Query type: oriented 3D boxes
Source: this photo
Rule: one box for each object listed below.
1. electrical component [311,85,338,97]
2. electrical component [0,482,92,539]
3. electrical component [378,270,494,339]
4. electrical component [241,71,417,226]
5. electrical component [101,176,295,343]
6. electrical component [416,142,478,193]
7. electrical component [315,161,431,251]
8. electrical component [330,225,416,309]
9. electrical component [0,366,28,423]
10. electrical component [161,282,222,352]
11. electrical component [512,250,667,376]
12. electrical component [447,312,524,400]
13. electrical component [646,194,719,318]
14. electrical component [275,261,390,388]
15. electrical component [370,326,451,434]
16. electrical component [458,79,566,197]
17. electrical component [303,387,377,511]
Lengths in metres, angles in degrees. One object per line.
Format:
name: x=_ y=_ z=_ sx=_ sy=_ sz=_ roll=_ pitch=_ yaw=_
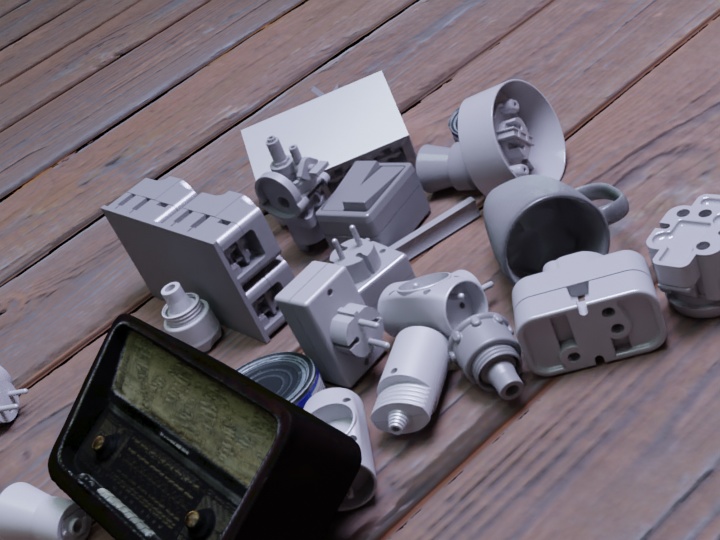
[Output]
electrical component: x=-0.024 y=-0.152 z=1.106 sx=0.063 sy=0.081 sz=0.042 roll=-52 pitch=6 yaw=6
electrical component: x=-0.229 y=0.182 z=0.785 sx=0.065 sy=0.044 sz=0.044 roll=4 pitch=41 yaw=30
electrical component: x=0.067 y=0.023 z=0.808 sx=0.079 sy=0.044 sz=0.077 roll=-24 pitch=12 yaw=-36
electrical component: x=-0.027 y=-0.115 z=1.043 sx=0.150 sy=0.061 sz=0.089 roll=-22 pitch=56 yaw=4
electrical component: x=-0.137 y=-0.016 z=0.950 sx=0.060 sy=0.105 sz=0.186 roll=-42 pitch=36 yaw=-26
electrical component: x=0.084 y=-0.093 z=0.971 sx=0.055 sy=0.045 sz=0.045 roll=-1 pitch=39 yaw=33
electrical component: x=0.014 y=-0.058 z=0.951 sx=0.062 sy=0.061 sz=0.096 roll=4 pitch=42 yaw=38
electrical component: x=0.000 y=0.000 z=0.861 sx=0.066 sy=0.076 sz=0.047 roll=-38 pitch=34 yaw=-21
electrical component: x=-0.327 y=0.118 z=0.942 sx=0.079 sy=0.043 sz=0.077 roll=-11 pitch=34 yaw=22
electrical component: x=-0.148 y=0.039 z=0.918 sx=0.043 sy=0.062 sz=0.043 roll=-18 pitch=32 yaw=12
electrical component: x=0.155 y=0.027 z=0.737 sx=0.095 sy=0.053 sz=0.059 roll=-16 pitch=33 yaw=14
electrical component: x=0.091 y=0.063 z=0.738 sx=0.048 sy=0.048 sz=0.062 roll=-26 pitch=41 yaw=-3
electrical component: x=0.232 y=-0.005 z=0.729 sx=0.058 sy=0.057 sz=0.078 roll=10 pitch=46 yaw=43
electrical component: x=-0.008 y=0.043 z=0.794 sx=0.076 sy=0.083 sz=0.047 roll=10 pitch=45 yaw=47
electrical component: x=0.035 y=0.082 z=0.748 sx=0.043 sy=0.043 sz=0.081 roll=-8 pitch=35 yaw=26
electrical component: x=0.128 y=-0.111 z=0.921 sx=0.064 sy=0.099 sz=0.099 roll=-13 pitch=33 yaw=30
electrical component: x=-0.031 y=0.126 z=0.727 sx=0.079 sy=0.044 sz=0.077 roll=-22 pitch=32 yaw=7
